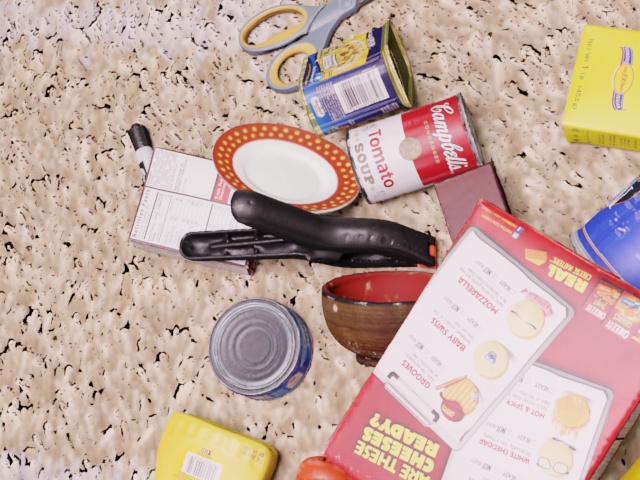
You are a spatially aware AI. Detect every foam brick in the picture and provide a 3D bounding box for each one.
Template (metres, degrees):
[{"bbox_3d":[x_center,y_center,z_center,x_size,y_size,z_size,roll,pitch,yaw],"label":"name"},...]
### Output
[{"bbox_3d":[0.131,-0.014,0.868,0.051,0.053,0.078,-19,71,11],"label":"foam brick"}]

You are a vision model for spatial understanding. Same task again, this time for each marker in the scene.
[{"bbox_3d":[-0.154,-0.055,0.987,0.020,0.020,0.121,-24,70,10],"label":"marker"}]

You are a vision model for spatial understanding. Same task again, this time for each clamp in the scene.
[{"bbox_3d":[-0.006,0.001,0.869,0.209,0.165,0.036,8,76,-27],"label":"clamp"}]

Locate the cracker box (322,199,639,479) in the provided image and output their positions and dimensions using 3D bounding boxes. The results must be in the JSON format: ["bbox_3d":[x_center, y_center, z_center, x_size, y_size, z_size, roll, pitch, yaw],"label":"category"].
[{"bbox_3d":[0.128,0.105,0.736,0.164,0.072,0.214,33,95,25],"label":"cracker box"}]

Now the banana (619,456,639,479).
[{"bbox_3d":[0.243,0.164,0.797,0.070,0.037,0.198,24,82,42],"label":"banana"}]

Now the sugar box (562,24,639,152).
[{"bbox_3d":[0.290,-0.113,0.848,0.176,0.048,0.093,10,79,21],"label":"sugar box"}]

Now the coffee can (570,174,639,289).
[{"bbox_3d":[0.270,-0.013,0.778,0.140,0.102,0.103,-46,67,20],"label":"coffee can"}]

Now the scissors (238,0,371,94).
[{"bbox_3d":[0.022,-0.195,0.971,0.202,0.016,0.096,-14,73,13],"label":"scissors"}]

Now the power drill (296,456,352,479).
[{"bbox_3d":[0.056,0.268,0.799,0.188,0.057,0.184,10,91,11],"label":"power drill"}]

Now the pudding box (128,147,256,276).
[{"bbox_3d":[-0.103,-0.026,0.941,0.113,0.039,0.090,13,80,7],"label":"pudding box"}]

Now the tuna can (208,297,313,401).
[{"bbox_3d":[-0.051,0.092,0.907,0.086,0.033,0.086,-4,75,16],"label":"tuna can"}]

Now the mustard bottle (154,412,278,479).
[{"bbox_3d":[-0.110,0.245,0.872,0.096,0.058,0.191,18,82,16],"label":"mustard bottle"}]

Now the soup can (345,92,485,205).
[{"bbox_3d":[0.080,-0.076,0.893,0.102,0.068,0.068,-17,71,13],"label":"soup can"}]

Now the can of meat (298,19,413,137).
[{"bbox_3d":[0.031,-0.137,0.910,0.084,0.102,0.057,-19,116,15],"label":"can of meat"}]
